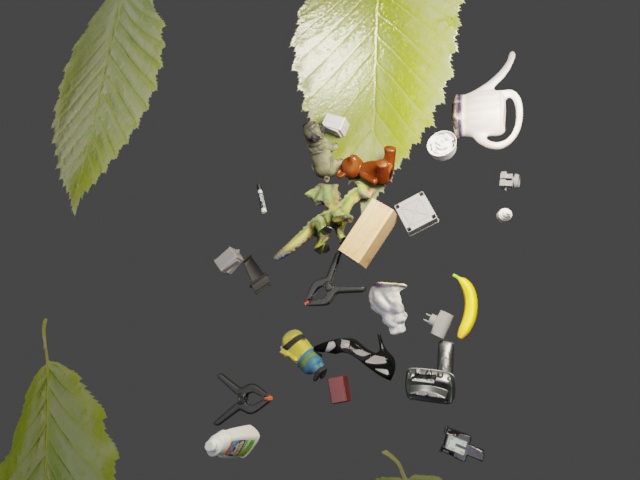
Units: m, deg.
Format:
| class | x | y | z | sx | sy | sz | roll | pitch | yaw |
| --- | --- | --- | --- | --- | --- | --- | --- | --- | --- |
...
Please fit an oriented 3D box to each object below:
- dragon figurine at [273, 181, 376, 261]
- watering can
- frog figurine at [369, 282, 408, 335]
| class | x | y | z | sx | sy | sz | roll | pitch | yaw |
| --- | --- | --- | --- | --- | --- | --- | --- | --- | --- |
| dragon figurine | 0.005 | -0.091 | 1.803 | 0.409 | 0.120 | 0.249 | -19 | 51 | 11 |
| watering can | 0.551 | -0.458 | 1.708 | 0.224 | 0.103 | 0.352 | -1 | 73 | 20 |
| frog figurine | 0.211 | 0.212 | 1.605 | 0.137 | 0.122 | 0.160 | -4 | 79 | 53 |
